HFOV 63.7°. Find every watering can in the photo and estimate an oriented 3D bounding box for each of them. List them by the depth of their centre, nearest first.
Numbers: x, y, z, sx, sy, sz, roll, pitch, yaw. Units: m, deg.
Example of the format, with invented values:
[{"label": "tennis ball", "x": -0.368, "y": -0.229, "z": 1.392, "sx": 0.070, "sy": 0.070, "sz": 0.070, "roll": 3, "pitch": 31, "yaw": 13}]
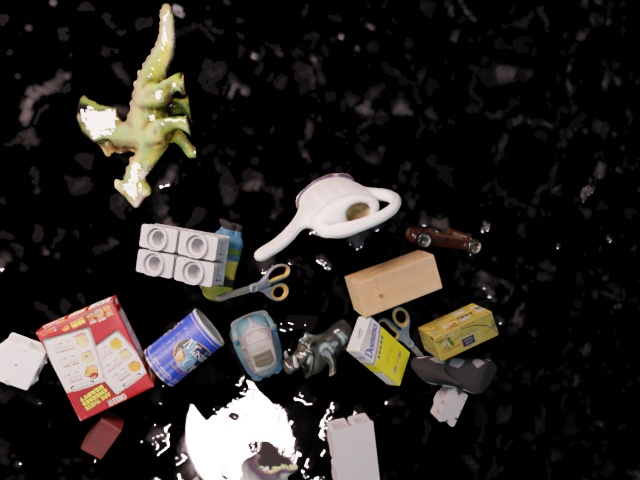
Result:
[{"label": "watering can", "x": 0.003, "y": -0.057, "z": 1.139, "sx": 0.349, "sy": 0.228, "sz": 0.102, "roll": -18, "pitch": 117, "yaw": -12}]

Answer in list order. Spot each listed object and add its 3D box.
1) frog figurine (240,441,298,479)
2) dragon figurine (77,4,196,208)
[{"label": "frog figurine", "x": -0.126, "y": 0.579, "z": 1.201, "sx": 0.138, "sy": 0.123, "sz": 0.158, "roll": 15, "pitch": 101, "yaw": 18}, {"label": "dragon figurine", "x": -0.394, "y": -0.275, "z": 1.090, "sx": 0.243, "sy": 0.122, "sz": 0.409, "roll": -9, "pitch": 95, "yaw": -5}]
